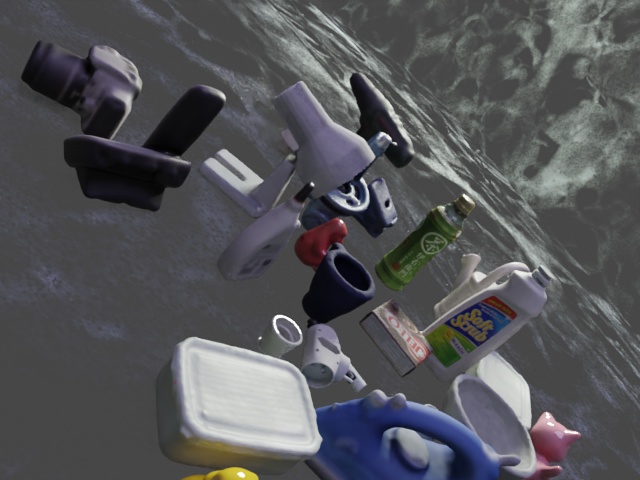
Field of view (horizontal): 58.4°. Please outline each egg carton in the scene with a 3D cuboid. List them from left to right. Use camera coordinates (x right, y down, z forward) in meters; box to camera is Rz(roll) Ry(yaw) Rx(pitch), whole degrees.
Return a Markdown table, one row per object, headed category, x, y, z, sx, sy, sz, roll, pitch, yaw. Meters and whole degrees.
| category | x | y | z | sx | sy | sz | roll | pitch | yaw |
| --- | --- | --- | --- | --- | --- | --- | --- | --- | --- |
| egg carton | -0.017 | -0.179 | 1.211 | 0.150 | 0.069 | 0.107 | 48 | 25 | 9 |

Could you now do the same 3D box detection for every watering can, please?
| category | x | y | z | sx | sy | sz | roll | pitch | yaw |
| --- | --- | --- | --- | --- | --- | --- | --- | --- | --- |
| watering can | 0.319 | 0.104 | 1.119 | 0.101 | 0.193 | 0.172 | 2 | 47 | -55 |

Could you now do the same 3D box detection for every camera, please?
| category | x | y | z | sx | sy | sz | roll | pitch | yaw |
| --- | --- | --- | --- | --- | --- | --- | --- | --- | --- |
| camera | -0.326 | -0.229 | 0.794 | 0.137 | 0.100 | 0.143 | 26 | 30 | -33 |

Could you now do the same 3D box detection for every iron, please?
| category | x | y | z | sx | sy | sz | roll | pitch | yaw |
| --- | --- | --- | --- | --- | --- | --- | --- | --- | --- |
| iron | 0.096 | 0.234 | 0.646 | 0.259 | 0.141 | 0.118 | 35 | 26 | -18 |

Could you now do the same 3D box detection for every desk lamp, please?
| category | x | y | z | sx | sy | sz | roll | pitch | yaw |
| --- | --- | --- | --- | --- | --- | --- | --- | --- | --- |
| desk lamp | -0.048 | -0.131 | 0.919 | 0.203 | 0.213 | 0.118 | 40 | 25 | -7 |

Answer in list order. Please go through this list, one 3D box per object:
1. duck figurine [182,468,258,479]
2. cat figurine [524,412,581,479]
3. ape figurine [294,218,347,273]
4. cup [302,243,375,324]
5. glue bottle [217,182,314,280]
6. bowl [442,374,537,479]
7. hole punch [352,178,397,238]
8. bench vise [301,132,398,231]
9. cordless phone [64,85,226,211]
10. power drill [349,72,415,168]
| category | x | y | z | sx | sy | sz | roll | pitch | yaw |
| --- | --- | --- | --- | --- | --- | --- | --- | --- | --- |
| duck figurine | -0.082 | 0.219 | 0.470 | 0.077 | 0.086 | 0.105 | 52 | 26 | 19 |
| cat figurine | 0.353 | 0.335 | 0.897 | 0.067 | 0.117 | 0.128 | 44 | 25 | 2 |
| ape figurine | 0.009 | 0.003 | 0.937 | 0.076 | 0.092 | 0.078 | 39 | 25 | -9 |
| cup | 0.015 | 0.067 | 0.843 | 0.092 | 0.094 | 0.117 | 25 | 30 | -34 |
| glue bottle | -0.062 | -0.013 | 0.761 | 0.078 | 0.173 | 0.037 | 1 | 48 | -56 |
| bowl | 0.235 | 0.288 | 0.846 | 0.168 | 0.074 | 0.167 | 34 | 26 | -19 |
| hole punch | 0.126 | -0.071 | 1.229 | 0.101 | 0.091 | 0.109 | 45 | 25 | 4 |
| bench vise | 0.047 | -0.132 | 1.055 | 0.122 | 0.219 | 0.207 | 30 | 28 | -26 |
| cordless phone | -0.213 | -0.134 | 0.711 | 0.148 | 0.184 | 0.094 | 5 | 44 | -53 |
| power drill | 0.091 | -0.225 | 1.280 | 0.229 | 0.208 | 0.076 | 48 | 25 | 10 |
